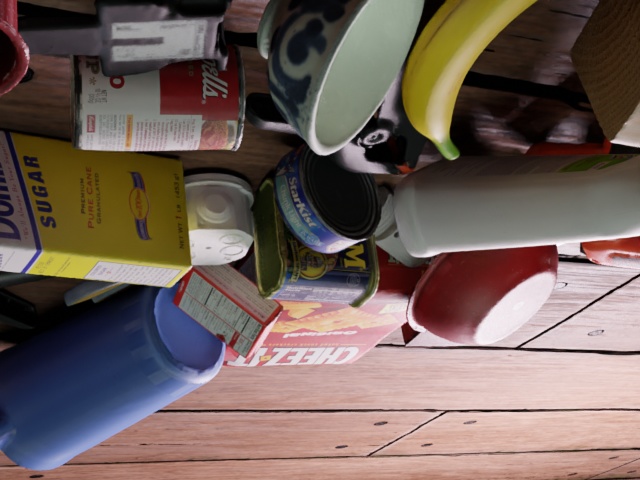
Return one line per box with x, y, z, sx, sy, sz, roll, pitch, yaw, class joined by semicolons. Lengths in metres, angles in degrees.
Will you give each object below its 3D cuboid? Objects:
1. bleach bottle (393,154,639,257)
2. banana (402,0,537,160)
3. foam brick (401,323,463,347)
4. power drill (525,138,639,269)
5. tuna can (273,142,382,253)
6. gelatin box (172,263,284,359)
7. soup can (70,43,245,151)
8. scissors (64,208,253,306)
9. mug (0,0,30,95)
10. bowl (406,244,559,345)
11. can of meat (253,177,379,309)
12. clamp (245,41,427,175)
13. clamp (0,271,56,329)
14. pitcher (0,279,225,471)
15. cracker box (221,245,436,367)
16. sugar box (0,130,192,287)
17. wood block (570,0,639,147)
0.178;-0.029;0.763;0.251;0.068;0.102;0;-160;46;bleach bottle
0.102;-0.131;0.654;0.069;0.037;0.198;7;138;-30;banana
0.130;0.081;1.140;0.078;0.053;0.051;1;154;-21;foam brick
0.273;-0.027;0.885;0.185;0.057;0.187;9;164;27;power drill
0.006;-0.034;0.802;0.086;0.086;0.034;16;148;-43;tuna can
-0.081;0.056;0.933;0.089;0.030;0.073;37;146;4;gelatin box
-0.103;-0.090;0.664;0.102;0.068;0.069;-1;155;-15;soup can
-0.144;0.017;0.918;0.202;0.016;0.096;-28;174;37;scissors
-0.202;-0.128;0.527;0.093;0.081;0.117;-23;152;30;mug
0.156;0.041;0.938;0.162;0.055;0.162;-29;149;-19;bowl
-0.006;0.001;0.859;0.083;0.102;0.058;5;154;-23;can of meat
0.021;-0.084;0.751;0.120;0.039;0.171;-17;153;9;clamp
-0.312;0.042;0.923;0.209;0.036;0.165;1;154;-29;clamp
-0.206;0.124;1.049;0.243;0.149;0.144;-28;135;31;pitcher
-0.002;0.059;1.023;0.164;0.072;0.214;3;154;-23;cracker box
-0.181;-0.023;0.755;0.175;0.093;0.048;8;150;-34;sugar box
0.280;-0.109;0.682;0.205;0.091;0.090;6;138;-19;wood block
